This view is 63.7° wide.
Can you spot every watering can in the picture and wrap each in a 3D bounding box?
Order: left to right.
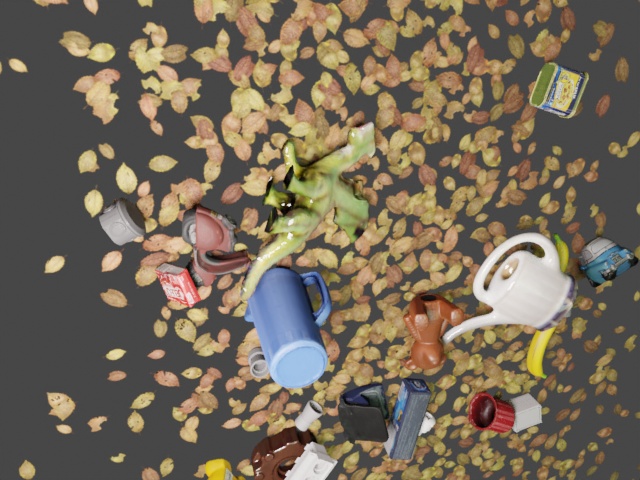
[{"bbox_3d":[0.456,0.145,1.221,0.224,0.343,0.105,28,19,-4],"label":"watering can"}]

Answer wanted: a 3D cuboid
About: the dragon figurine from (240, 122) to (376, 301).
[{"bbox_3d":[0.003,-0.052,1.034,0.242,0.407,0.123,16,10,-29],"label":"dragon figurine"}]
